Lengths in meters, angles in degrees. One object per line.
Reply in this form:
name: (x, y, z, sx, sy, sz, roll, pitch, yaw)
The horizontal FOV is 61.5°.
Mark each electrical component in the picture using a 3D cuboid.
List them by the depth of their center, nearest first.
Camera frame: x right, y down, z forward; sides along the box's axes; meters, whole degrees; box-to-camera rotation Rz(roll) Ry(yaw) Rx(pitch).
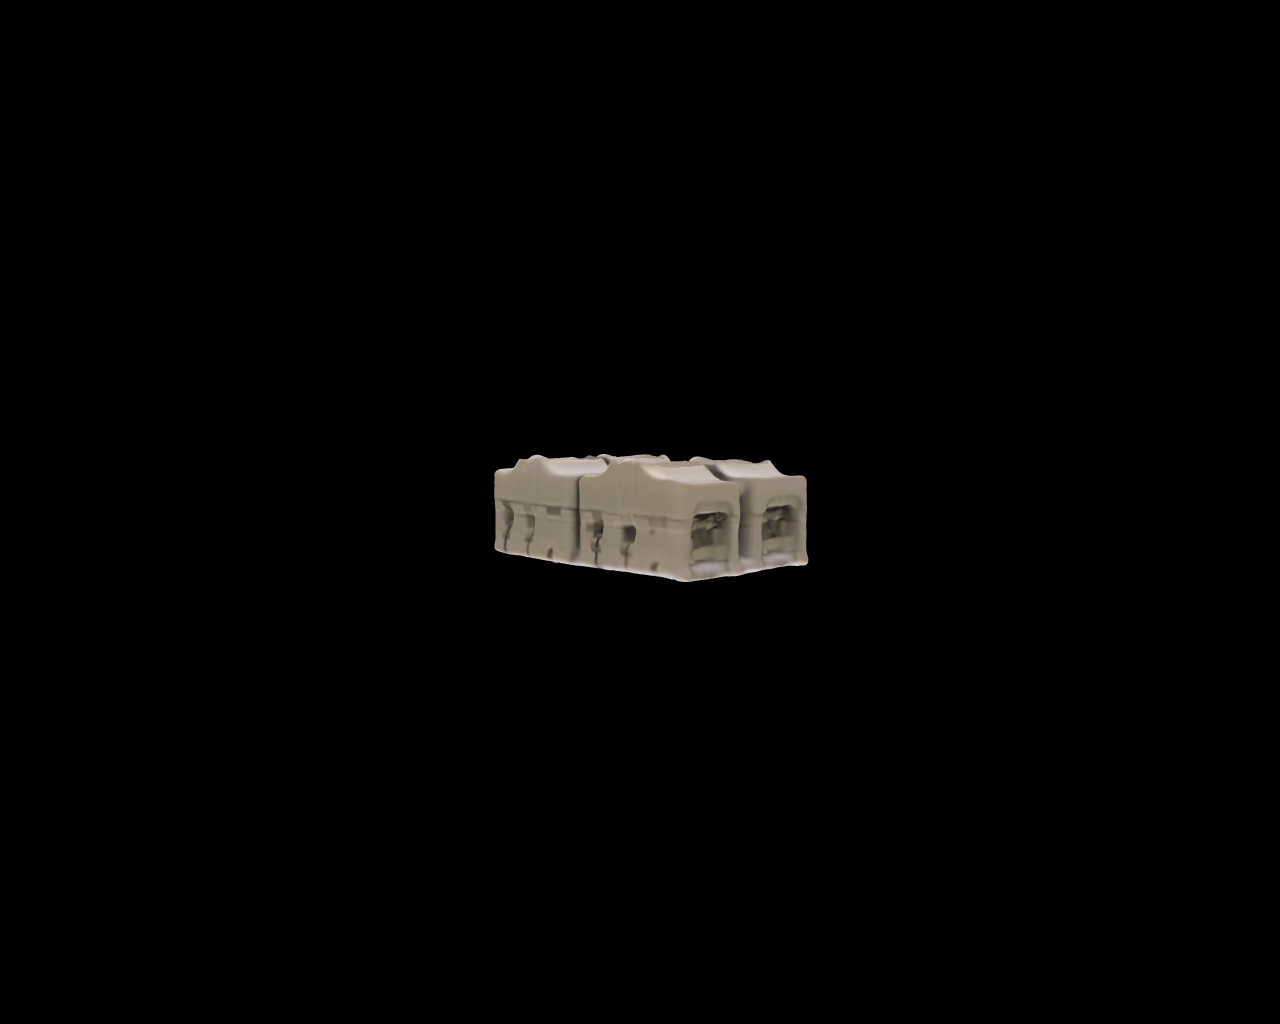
electrical component: (0.001, -0.003, 0.650, 0.105, 0.060, 0.186, -4, 6, -39)
